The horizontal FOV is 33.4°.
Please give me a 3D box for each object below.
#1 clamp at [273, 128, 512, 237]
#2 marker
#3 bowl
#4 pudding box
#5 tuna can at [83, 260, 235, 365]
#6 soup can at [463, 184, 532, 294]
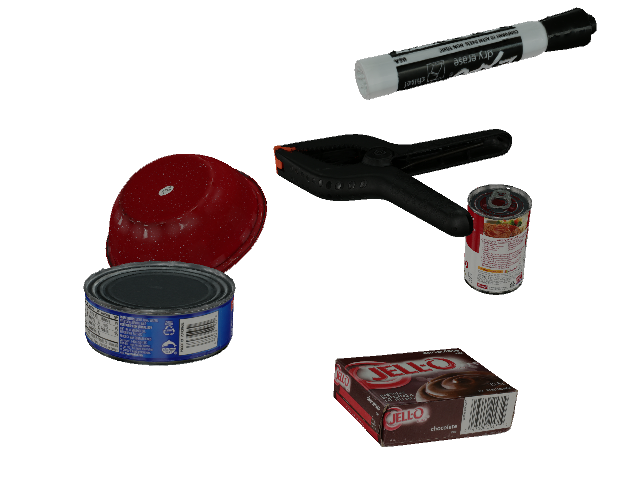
[{"bbox_3d":[0.062,-0.066,0.948,0.210,0.036,0.164,11,34,25],"label":"clamp"},{"bbox_3d":[0.076,-0.090,0.509,0.121,0.020,0.020,-15,3,-12],"label":"marker"},{"bbox_3d":[-0.134,-0.030,0.993,0.162,0.162,0.055,0,-41,20],"label":"bowl"},{"bbox_3d":[0.077,0.117,0.809,0.113,0.039,0.090,0,17,-23],"label":"pudding box"},{"bbox_3d":[-0.092,0.041,0.612,0.086,0.034,0.086,3,17,-1],"label":"tuna can"},{"bbox_3d":[0.191,-0.001,1.158,0.068,0.102,0.068,-1,34,1],"label":"soup can"}]
